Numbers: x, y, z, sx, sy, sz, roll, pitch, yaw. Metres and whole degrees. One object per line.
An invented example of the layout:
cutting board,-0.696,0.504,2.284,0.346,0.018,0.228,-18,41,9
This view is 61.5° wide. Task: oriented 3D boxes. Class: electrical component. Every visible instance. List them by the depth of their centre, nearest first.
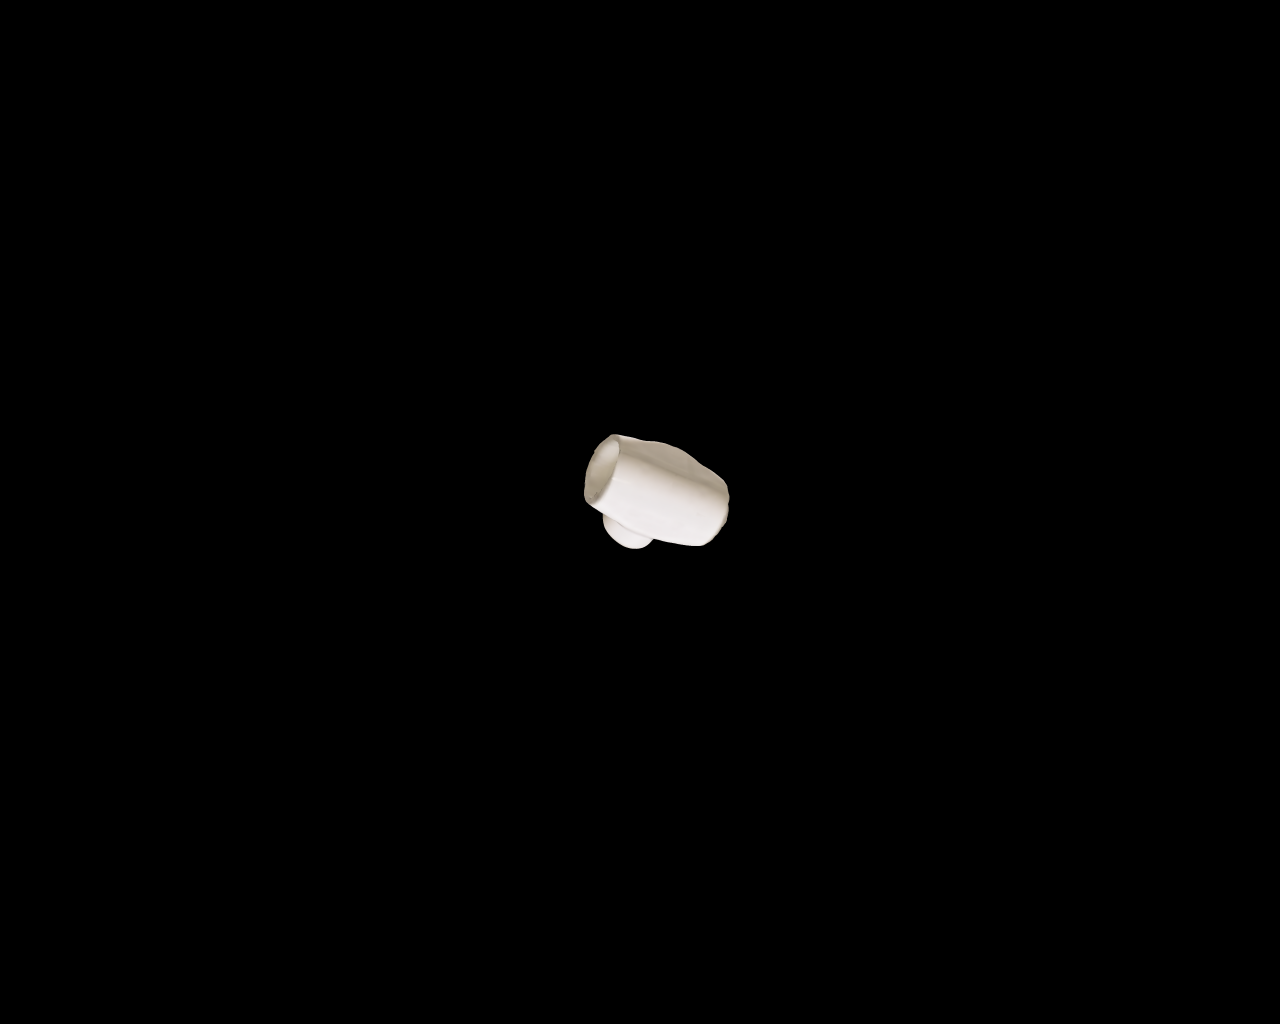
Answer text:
electrical component,0.001,-0.003,0.650,0.077,0.044,0.079,22,-45,-24
